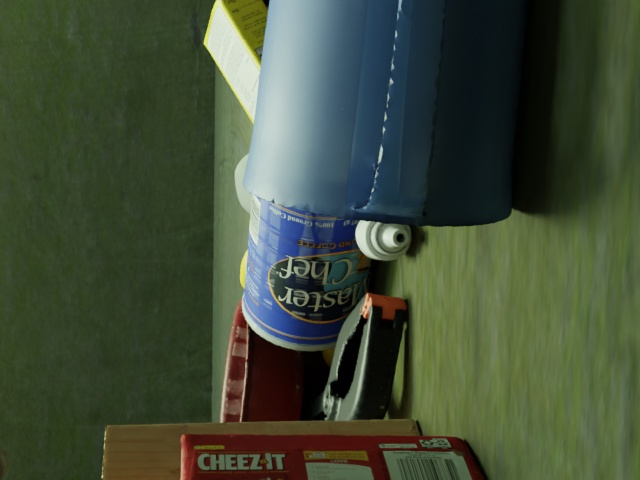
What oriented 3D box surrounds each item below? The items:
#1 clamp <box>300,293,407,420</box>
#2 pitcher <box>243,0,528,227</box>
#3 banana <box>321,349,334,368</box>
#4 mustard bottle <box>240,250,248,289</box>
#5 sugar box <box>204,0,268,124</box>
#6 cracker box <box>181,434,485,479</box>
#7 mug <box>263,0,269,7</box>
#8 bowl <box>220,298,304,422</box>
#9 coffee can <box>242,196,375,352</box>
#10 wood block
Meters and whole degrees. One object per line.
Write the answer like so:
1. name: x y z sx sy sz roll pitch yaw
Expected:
1. clamp: 0.019 0.122 0.805 0.164 0.036 0.210 -107 28 -61
2. pitcher: 0.040 -0.129 0.494 0.149 0.144 0.243 18 108 43
3. banana: 0.008 0.031 0.946 0.070 0.037 0.198 113 155 -68
4. mustard bottle: -0.040 0.005 1.036 0.096 0.058 0.191 -56 10 20
5. sugar box: -0.045 -0.145 1.012 0.176 0.048 0.093 57 159 8
6. cracker box: -0.001 0.217 0.612 0.072 0.164 0.214 -108 20 -68
7. mug: -0.040 -0.236 1.099 0.117 0.081 0.093 119 150 -74
8. bowl: -0.049 0.131 0.912 0.162 0.055 0.162 -174 90 -80
9. coffee can: -0.005 0.001 0.829 0.103 0.102 0.140 -102 15 -52
10. wood block: -0.035 0.177 0.688 0.091 0.206 0.090 -104 17 -60
